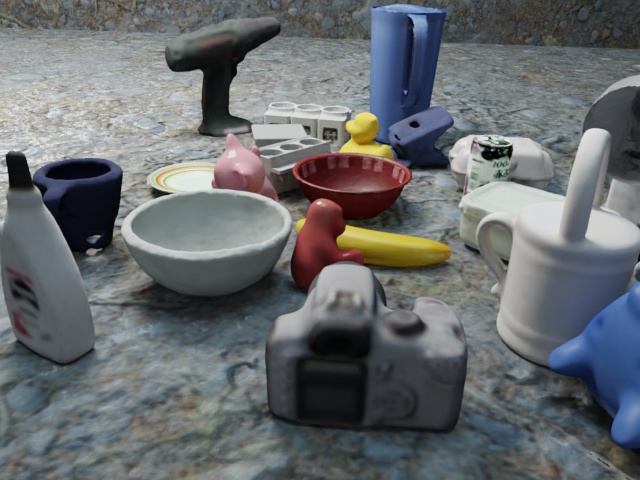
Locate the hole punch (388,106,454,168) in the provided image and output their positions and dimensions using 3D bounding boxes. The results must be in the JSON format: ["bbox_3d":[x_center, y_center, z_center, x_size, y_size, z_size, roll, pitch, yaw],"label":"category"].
[{"bbox_3d":[0.167,-0.177,0.971,0.101,0.091,0.108,-2,26,-8],"label":"hole punch"}]

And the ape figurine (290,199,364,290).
[{"bbox_3d":[0.005,0.002,0.587,0.076,0.092,0.077,-11,28,-24],"label":"ape figurine"}]

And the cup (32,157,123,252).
[{"bbox_3d":[-0.264,-0.030,0.630,0.091,0.095,0.117,2,26,1],"label":"cup"}]

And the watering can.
[{"bbox_3d":[0.223,0.004,0.482,0.172,0.194,0.101,7,26,10],"label":"watering can"}]

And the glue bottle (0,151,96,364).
[{"bbox_3d":[-0.226,0.013,0.455,0.078,0.173,0.037,15,29,25],"label":"glue bottle"}]

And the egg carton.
[{"bbox_3d":[0.274,-0.115,0.875,0.150,0.069,0.107,4,26,4],"label":"egg carton"}]

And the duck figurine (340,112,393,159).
[{"bbox_3d":[0.078,-0.165,0.946,0.078,0.086,0.104,-18,32,-35],"label":"duck figurine"}]

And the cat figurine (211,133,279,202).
[{"bbox_3d":[-0.094,-0.078,0.716,0.067,0.118,0.128,6,26,9],"label":"cat figurine"}]

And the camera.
[{"bbox_3d":[0.036,0.065,0.449,0.143,0.101,0.137,3,26,3],"label":"camera"}]

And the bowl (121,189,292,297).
[{"bbox_3d":[-0.111,0.010,0.582,0.167,0.075,0.167,2,26,-1],"label":"bowl"}]

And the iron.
[{"bbox_3d":[0.310,0.071,0.410,0.258,0.141,0.118,-4,26,-12],"label":"iron"}]

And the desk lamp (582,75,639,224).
[{"bbox_3d":[0.399,-0.104,0.696,0.117,0.214,0.204,22,32,36],"label":"desk lamp"}]

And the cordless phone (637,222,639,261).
[{"bbox_3d":[0.381,-0.012,0.537,0.094,0.185,0.147,-18,32,-36],"label":"cordless phone"}]

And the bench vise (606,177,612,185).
[{"bbox_3d":[0.501,-0.158,0.808,0.206,0.220,0.122,22,33,36],"label":"bench vise"}]

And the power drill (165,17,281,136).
[{"bbox_3d":[-0.175,-0.311,1.089,0.230,0.208,0.075,-16,31,-32],"label":"power drill"}]
